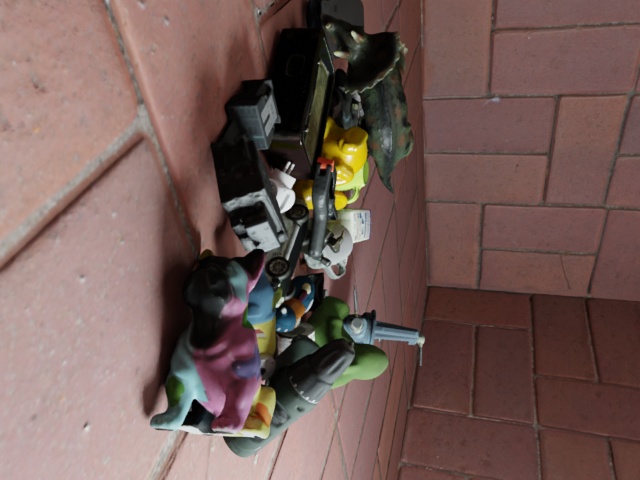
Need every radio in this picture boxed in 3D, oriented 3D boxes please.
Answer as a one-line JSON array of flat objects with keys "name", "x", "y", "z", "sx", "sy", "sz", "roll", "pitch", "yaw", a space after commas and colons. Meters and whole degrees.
[{"name": "radio", "x": -0.033, "y": -0.226, "z": 0.886, "sx": 0.131, "sy": 0.073, "sz": 0.229, "roll": 65, "pitch": 31, "yaw": -66}]

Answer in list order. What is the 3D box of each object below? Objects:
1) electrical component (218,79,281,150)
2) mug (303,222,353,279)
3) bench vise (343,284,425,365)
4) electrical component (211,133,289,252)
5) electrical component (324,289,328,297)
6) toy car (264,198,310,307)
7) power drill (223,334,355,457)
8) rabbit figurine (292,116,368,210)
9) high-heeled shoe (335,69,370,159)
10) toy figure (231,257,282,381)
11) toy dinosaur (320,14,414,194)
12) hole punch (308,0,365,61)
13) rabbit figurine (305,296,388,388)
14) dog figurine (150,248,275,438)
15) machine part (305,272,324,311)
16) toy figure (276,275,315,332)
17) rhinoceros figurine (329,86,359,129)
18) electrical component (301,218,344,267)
[{"name": "electrical component", "x": -0.097, "y": -0.162, "z": 0.738, "sx": 0.119, "sy": 0.048, "sz": 0.074, "roll": -72, "pitch": 157, "yaw": -46}, {"name": "mug", "x": 0.013, "y": 0.028, "z": 1.079, "sx": 0.107, "sy": 0.081, "sz": 0.109, "roll": -29, "pitch": 105, "yaw": -60}, {"name": "bench vise", "x": 0.133, "y": 0.216, "z": 1.278, "sx": 0.223, "sy": 0.241, "sz": 0.129, "roll": 96, "pitch": 2, "yaw": -61}, {"name": "electrical component", "x": -0.087, "y": -0.051, "z": 0.688, "sx": 0.114, "sy": 0.058, "sz": 0.134, "roll": 65, "pitch": 6, "yaw": -56}, {"name": "electrical component", "x": 0.002, "y": 0.153, "z": 1.167, "sx": 0.063, "sy": 0.021, "sz": 0.094, "roll": 21, "pitch": 74, "yaw": -72}, {"name": "toy car", "x": -0.056, "y": 0.018, "z": 0.894, "sx": 0.073, "sy": 0.056, "sz": 0.202, "roll": 83, "pitch": 19, "yaw": -51}, {"name": "power drill", "x": -0.033, "y": 0.207, "z": 0.792, "sx": 0.086, "sy": 0.232, "sz": 0.207, "roll": 46, "pitch": 5, "yaw": -6}, {"name": "rabbit figurine", "x": 0.002, "y": -0.123, "z": 1.005, "sx": 0.173, "sy": 0.122, "sz": 0.162, "roll": -56, "pitch": 163, "yaw": -26}, {"name": "high-heeled shoe", "x": 0.046, "y": -0.245, "z": 1.217, "sx": 0.145, "sy": 0.086, "sz": 0.248, "roll": -41, "pitch": 120, "yaw": -26}, {"name": "toy figure", "x": -0.094, "y": 0.110, "z": 0.741, "sx": 0.089, "sy": 0.082, "sz": 0.180, "roll": -27, "pitch": 117, "yaw": -69}, {"name": "toy dinosaur", "x": 0.118, "y": -0.231, "z": 1.007, "sx": 0.192, "sy": 0.131, "sz": 0.404, "roll": -70, "pitch": 147, "yaw": -56}, {"name": "hole punch", "x": 0.017, "y": -0.406, "z": 1.040, "sx": 0.116, "sy": 0.092, "sz": 0.142, "roll": -18, "pitch": 116, "yaw": -41}, {"name": "rabbit figurine", "x": 0.046, "y": 0.207, "z": 1.029, "sx": 0.159, "sy": 0.170, "sz": 0.121, "roll": -37, "pitch": 148, "yaw": -53}, {"name": "dog figurine", "x": -0.111, "y": 0.120, "z": 0.644, "sx": 0.191, "sy": 0.109, "sz": 0.219, "roll": 54, "pitch": 39, "yaw": -63}, {"name": "machine part", "x": -0.015, "y": 0.100, "z": 1.074, "sx": 0.138, "sy": 0.039, "sz": 0.084, "roll": 42, "pitch": 59, "yaw": -71}, {"name": "toy figure", "x": -0.048, "y": 0.113, "z": 0.920, "sx": 0.154, "sy": 0.058, "sz": 0.064, "roll": -59, "pitch": 166, "yaw": -61}, {"name": "rhinoceros figurine", "x": 0.025, "y": -0.260, "z": 1.101, "sx": 0.190, "sy": 0.073, "sz": 0.112, "roll": 26, "pitch": 77, "yaw": -73}, {"name": "electrical component", "x": -0.004, "y": -0.003, "z": 1.005, "sx": 0.078, "sy": 0.102, "sz": 0.045, "roll": -60, "pitch": 157, "yaw": -3}]
